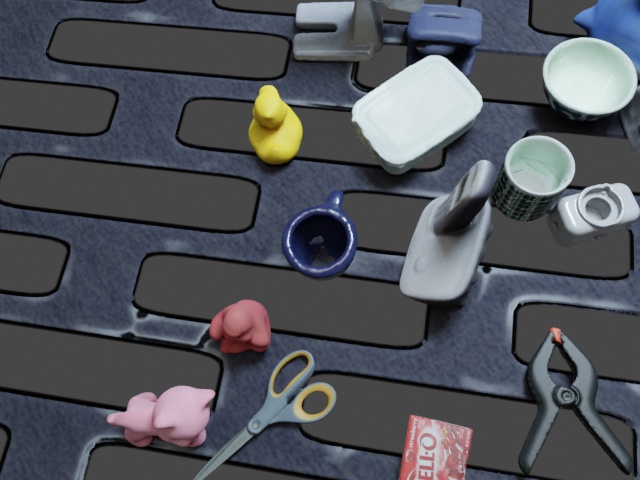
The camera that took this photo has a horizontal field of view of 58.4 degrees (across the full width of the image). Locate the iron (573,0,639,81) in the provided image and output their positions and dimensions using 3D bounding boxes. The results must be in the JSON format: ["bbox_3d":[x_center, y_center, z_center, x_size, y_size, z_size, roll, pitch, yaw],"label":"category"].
[{"bbox_3d":[0.488,-0.289,0.765,0.258,0.141,0.119,36,77,15],"label":"iron"}]

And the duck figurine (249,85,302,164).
[{"bbox_3d":[-0.066,-0.164,0.795,0.077,0.086,0.104,-8,70,2],"label":"duck figurine"}]

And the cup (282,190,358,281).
[{"bbox_3d":[0.007,0.003,0.725,0.091,0.095,0.118,16,72,10],"label":"cup"}]

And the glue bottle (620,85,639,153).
[{"bbox_3d":[0.432,-0.181,0.714,0.037,0.173,0.078,-7,70,3],"label":"glue bottle"}]

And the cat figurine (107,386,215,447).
[{"bbox_3d":[-0.177,0.203,0.656,0.127,0.118,0.067,-4,70,4],"label":"cat figurine"}]

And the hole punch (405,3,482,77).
[{"bbox_3d":[0.175,-0.300,0.821,0.108,0.091,0.101,7,71,7],"label":"hole punch"}]

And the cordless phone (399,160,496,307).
[{"bbox_3d":[0.154,-0.005,0.668,0.094,0.185,0.148,15,72,10],"label":"cordless phone"}]

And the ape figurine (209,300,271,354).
[{"bbox_3d":[-0.097,0.105,0.698,0.077,0.092,0.076,31,76,14],"label":"ape figurine"}]

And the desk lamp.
[{"bbox_3d":[0.054,-0.345,0.782,0.203,0.214,0.118,1,70,5],"label":"desk lamp"}]
